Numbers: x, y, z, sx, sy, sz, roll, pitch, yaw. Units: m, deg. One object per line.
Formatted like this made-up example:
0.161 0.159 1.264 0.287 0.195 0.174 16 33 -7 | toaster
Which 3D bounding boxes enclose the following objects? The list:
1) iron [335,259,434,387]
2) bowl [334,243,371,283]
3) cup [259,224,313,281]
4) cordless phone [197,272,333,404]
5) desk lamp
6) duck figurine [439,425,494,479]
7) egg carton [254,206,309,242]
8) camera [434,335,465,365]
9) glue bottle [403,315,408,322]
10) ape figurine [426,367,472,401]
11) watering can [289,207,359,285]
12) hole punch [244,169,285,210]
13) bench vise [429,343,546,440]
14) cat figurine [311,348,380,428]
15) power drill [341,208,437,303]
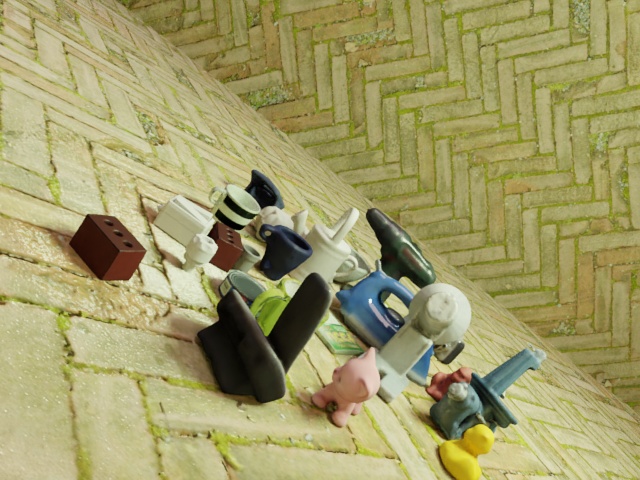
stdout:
0.161 0.166 1.196 0.258 0.141 0.119 42 14 16 | iron
0.039 0.053 1.404 0.168 0.074 0.167 36 13 -9 | bowl
-0.085 0.026 1.120 0.118 0.095 0.091 30 15 -29 | cup
-0.061 0.100 0.736 0.094 0.185 0.147 23 20 -48 | cordless phone
0.186 0.177 1.066 0.117 0.213 0.204 41 13 15 | desk lamp
0.251 0.346 0.946 0.077 0.086 0.105 40 13 9 | duck figurine
-0.081 -0.014 1.321 0.151 0.069 0.107 32 14 -23 | egg carton
0.281 0.218 1.425 0.137 0.100 0.142 27 17 -39 | camera
0.230 0.177 1.273 0.037 0.173 0.078 21 22 -52 | glue bottle
0.274 0.295 1.168 0.076 0.092 0.077 27 17 -39 | ape figurine
0.011 0.005 1.228 0.173 0.194 0.100 31 15 -28 | watering can
-0.142 -0.120 1.469 0.108 0.091 0.101 42 14 19 | hole punch
0.323 0.283 1.055 0.121 0.219 0.208 45 15 27 | bench vise
0.052 0.205 0.830 0.067 0.117 0.128 41 13 13 | cat figurine
0.148 0.066 1.352 0.230 0.208 0.075 37 13 -5 | power drill
